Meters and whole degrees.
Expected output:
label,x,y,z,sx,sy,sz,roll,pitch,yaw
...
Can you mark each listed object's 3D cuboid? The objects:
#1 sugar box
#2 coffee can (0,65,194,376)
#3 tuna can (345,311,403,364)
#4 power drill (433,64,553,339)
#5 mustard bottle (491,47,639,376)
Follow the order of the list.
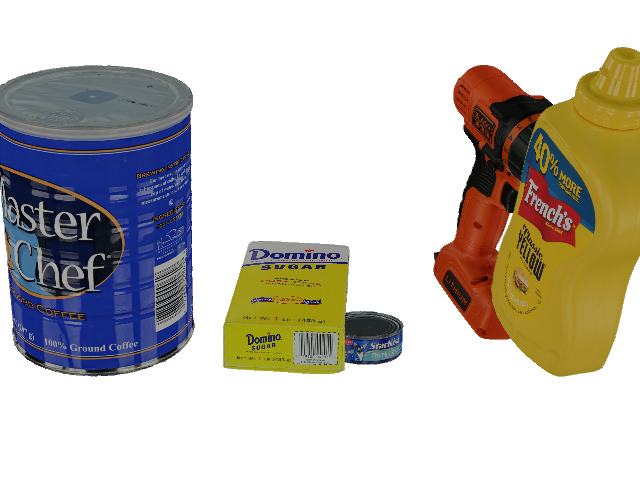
label,x,y,z,sx,sy,sz,roll,pitch,yaw
sugar box,-0.024,0.050,0.880,0.093,0.048,0.176,3,23,1
coffee can,-0.120,-0.013,0.579,0.103,0.140,0.103,2,26,-1
tuna can,0.049,0.108,1.185,0.086,0.034,0.086,0,15,0
power drill,0.147,-0.019,0.816,0.057,0.188,0.184,-5,35,-18
mustard bottle,0.147,-0.020,0.601,0.058,0.192,0.096,-5,41,-15
